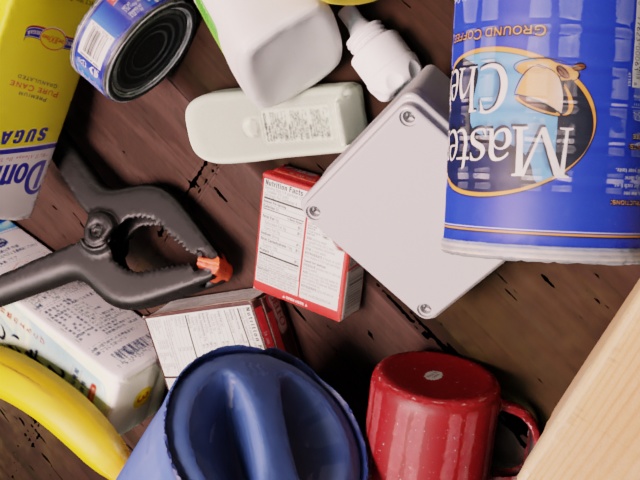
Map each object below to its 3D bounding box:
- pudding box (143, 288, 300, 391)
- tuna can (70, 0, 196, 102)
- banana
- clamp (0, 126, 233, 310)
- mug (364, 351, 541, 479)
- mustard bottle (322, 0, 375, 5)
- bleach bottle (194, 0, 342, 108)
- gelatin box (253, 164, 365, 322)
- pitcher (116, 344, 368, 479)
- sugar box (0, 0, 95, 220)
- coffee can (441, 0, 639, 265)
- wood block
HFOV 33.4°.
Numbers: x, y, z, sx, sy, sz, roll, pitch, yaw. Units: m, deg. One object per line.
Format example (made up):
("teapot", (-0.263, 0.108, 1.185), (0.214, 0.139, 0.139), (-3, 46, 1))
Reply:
("pudding box", (-0.069, 0.085, 0.789), (0.114, 0.039, 0.090), (-10, 101, 35))
("tuna can", (-0.123, -0.134, 0.712), (0.034, 0.086, 0.086), (41, 126, 13))
("banana", (-0.215, 0.124, 0.811), (0.198, 0.037, 0.069), (20, 135, 28))
("clamp", (-0.161, -0.013, 0.795), (0.210, 0.036, 0.164), (8, 80, 19))
("mug", (0.081, 0.124, 0.676), (0.117, 0.093, 0.081), (7, 108, 5))
("mustard bottle", (-0.023, -0.220, 0.600), (0.058, 0.096, 0.192), (-46, 71, 35))
("bleach bottle", (-0.080, -0.207, 0.657), (0.068, 0.102, 0.251), (-32, 74, -2))
("gelatin box", (-0.005, 0.001, 0.717), (0.073, 0.030, 0.089), (19, 115, 28))
("pitcher", (-0.084, 0.192, 0.697), (0.145, 0.148, 0.243), (58, 136, 21))
("sugar box", (-0.219, -0.103, 0.750), (0.048, 0.093, 0.176), (22, 98, 26))
("coffee can", (0.114, -0.061, 0.523), (0.103, 0.102, 0.140), (4, 94, 33))
("wood block", (0.197, 0.061, 0.557), (0.091, 0.090, 0.206), (32, 123, 13))
